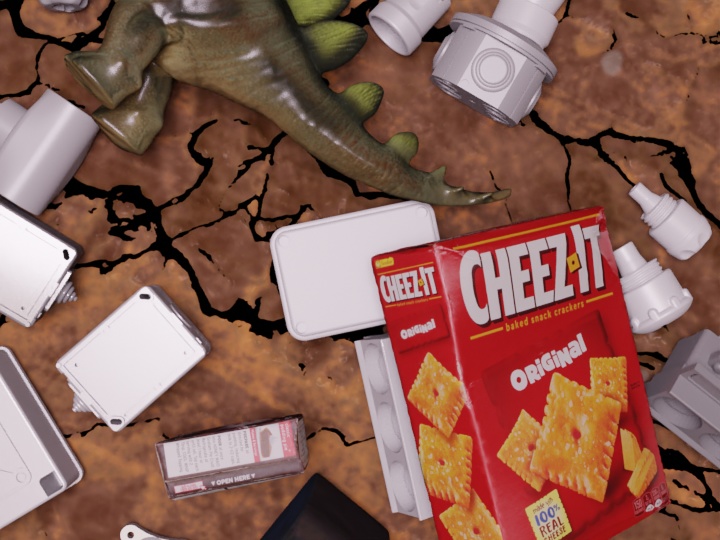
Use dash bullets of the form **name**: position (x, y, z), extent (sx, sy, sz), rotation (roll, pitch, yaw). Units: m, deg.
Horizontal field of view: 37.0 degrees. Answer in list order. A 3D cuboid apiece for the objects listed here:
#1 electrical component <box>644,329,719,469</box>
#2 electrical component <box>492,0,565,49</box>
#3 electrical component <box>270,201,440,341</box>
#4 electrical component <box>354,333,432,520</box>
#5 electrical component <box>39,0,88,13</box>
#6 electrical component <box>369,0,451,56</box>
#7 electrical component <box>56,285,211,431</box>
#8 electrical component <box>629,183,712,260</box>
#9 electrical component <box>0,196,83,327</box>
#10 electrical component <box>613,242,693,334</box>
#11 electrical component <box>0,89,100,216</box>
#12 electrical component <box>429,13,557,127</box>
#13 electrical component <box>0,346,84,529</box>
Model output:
- **electrical component**: position (0.265, 0.102, 0.746), extent (0.121, 0.078, 0.063), rotation (38, 67, -2)
- **electrical component**: position (0.121, -0.186, 0.752), extent (0.045, 0.045, 0.055), rotation (25, 89, -2)
- **electrical component**: position (0.000, 0.000, 0.740), extent (0.113, 0.057, 0.078), rotation (-12, 90, -2)
- **electrical component**: position (0.045, 0.101, 0.737), extent (0.063, 0.079, 0.121), rotation (-13, 90, -24)
- **electrical component**: position (-0.205, -0.212, 0.743), extent (0.035, 0.035, 0.061), rotation (-1, 88, -2)
- **electrical component**: position (0.035, -0.180, 0.751), extent (0.040, 0.040, 0.046), rotation (44, 82, -2)
- **electrical component**: position (-0.156, 0.062, 0.731), extent (0.096, 0.061, 0.061), rotation (-41, 92, -2)
- **electrical component**: position (0.217, -0.037, 0.760), extent (0.061, 0.035, 0.035), rotation (42, 88, 0)
- **electrical component**: position (-0.234, -0.006, 0.732), extent (0.096, 0.061, 0.061), rotation (33, 88, -10)
- **electrical component**: position (0.200, 0.011, 0.756), extent (0.048, 0.048, 0.062), rotation (-30, 84, -2)
- **electrical component**: position (-0.232, -0.090, 0.737), extent (0.079, 0.043, 0.077), rotation (34, 88, -2)
- **electrical component**: position (0.089, -0.136, 0.734), extent (0.080, 0.080, 0.051), rotation (30, 93, -2)
- **electrical component**: position (-0.264, 0.125, 0.729), extent (0.109, 0.056, 0.108), rotation (-31, 91, -2)
